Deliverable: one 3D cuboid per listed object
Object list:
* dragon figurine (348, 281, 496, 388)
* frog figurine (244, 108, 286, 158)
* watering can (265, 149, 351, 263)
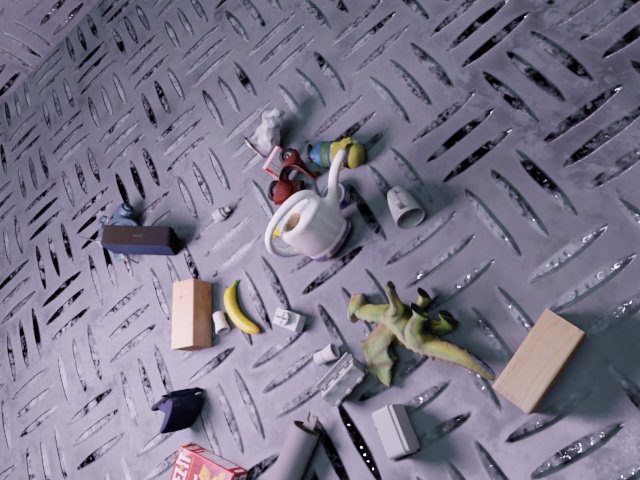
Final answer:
[{"bbox_3d":[0.210,0.259,1.279,0.417,0.122,0.239,48,116,34],"label":"dragon figurine"},{"bbox_3d":[-0.159,-0.348,1.664,0.159,0.138,0.122,-43,93,5],"label":"frog figurine"},{"bbox_3d":[0.004,-0.072,1.421,0.346,0.221,0.106,-47,40,8],"label":"watering can"}]
